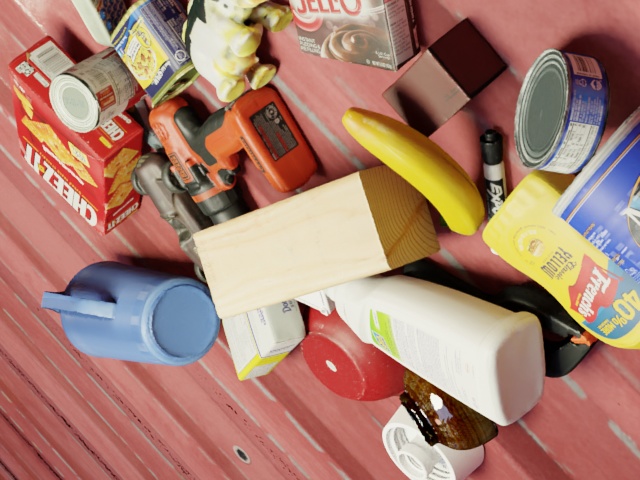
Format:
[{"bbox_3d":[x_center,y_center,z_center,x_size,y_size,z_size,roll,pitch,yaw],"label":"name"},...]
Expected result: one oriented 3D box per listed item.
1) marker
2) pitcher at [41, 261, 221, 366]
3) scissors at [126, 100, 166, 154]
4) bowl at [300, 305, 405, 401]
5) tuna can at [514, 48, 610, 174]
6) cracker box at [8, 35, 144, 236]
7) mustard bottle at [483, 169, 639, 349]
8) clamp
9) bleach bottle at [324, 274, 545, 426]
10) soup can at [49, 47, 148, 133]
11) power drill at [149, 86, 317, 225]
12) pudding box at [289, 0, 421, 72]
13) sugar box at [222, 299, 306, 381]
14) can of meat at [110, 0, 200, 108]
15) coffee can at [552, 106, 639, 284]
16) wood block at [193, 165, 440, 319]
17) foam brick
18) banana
[{"bbox_3d":[0.148,-0.040,0.893,0.020,0.020,0.121,21,138,37],"label":"marker"},{"bbox_3d":[-0.238,0.095,1.363,0.243,0.149,0.145,1,123,56],"label":"pitcher"},{"bbox_3d":[-0.186,-0.125,1.214,0.202,0.016,0.096,36,146,20],"label":"scissors"},{"bbox_3d":[0.031,0.123,1.170,0.162,0.055,0.162,32,144,27],"label":"bowl"},{"bbox_3d":[0.170,-0.090,0.754,0.033,0.086,0.086,8,148,-12],"label":"tuna can"},{"bbox_3d":[-0.291,-0.117,1.277,0.164,0.072,0.214,44,155,9],"label":"cracker box"},{"bbox_3d":[0.223,0.029,0.836,0.192,0.058,0.096,42,141,11],"label":"mustard bottle"},{"bbox_3d":[0.167,0.075,0.971,0.164,0.036,0.210,55,151,-9],"label":"clamp"},{"bbox_3d":[0.091,0.075,0.984,0.251,0.068,0.102,26,138,46],"label":"bleach bottle"},{"bbox_3d":[-0.228,-0.164,1.132,0.069,0.102,0.068,18,128,25],"label":"soup can"},{"bbox_3d":[-0.085,-0.076,1.104,0.188,0.057,0.184,-10,117,54],"label":"power drill"},{"bbox_3d":[0.024,-0.192,0.867,0.114,0.039,0.090,18,136,40],"label":"pudding box"},{"bbox_3d":[-0.067,0.095,1.226,0.176,0.048,0.093,133,123,-62],"label":"sugar box"},{"bbox_3d":[-0.159,-0.194,1.073,0.084,0.057,0.102,54,148,-4],"label":"can of meat"},{"bbox_3d":[0.245,-0.013,0.724,0.140,0.102,0.103,42,147,12],"label":"coffee can"},{"bbox_3d":[-0.006,0.002,0.985,0.207,0.090,0.090,-18,89,38],"label":"wood block"},{"bbox_3d":[0.097,-0.124,0.838,0.053,0.051,0.078,49,148,-1],"label":"foam brick"},{"bbox_3d":[0.089,-0.048,0.874,0.070,0.037,0.197,3,155,34],"label":"banana"}]
